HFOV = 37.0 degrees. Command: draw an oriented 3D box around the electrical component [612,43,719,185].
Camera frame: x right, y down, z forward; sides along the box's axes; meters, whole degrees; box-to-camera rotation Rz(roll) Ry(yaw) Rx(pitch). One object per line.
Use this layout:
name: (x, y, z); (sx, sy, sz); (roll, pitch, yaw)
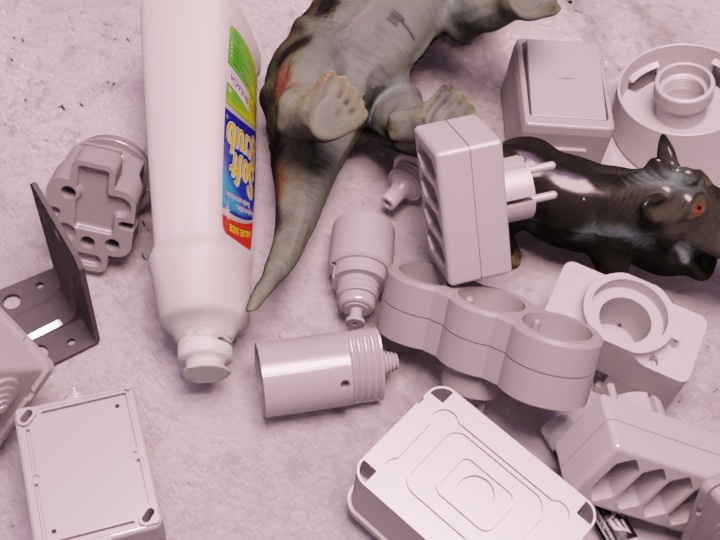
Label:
electrical component: (0.228, -0.110, 0.759); (0.099, 0.064, 0.099); (-5, 53, 7)

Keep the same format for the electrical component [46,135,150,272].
electrical component: (-0.159, -0.047, 0.661); (0.058, 0.078, 0.057); (12, 36, -4)

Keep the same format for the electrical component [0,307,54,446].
electrical component: (-0.227, 0.057, 0.572); (0.100, 0.048, 0.099); (41, 101, 19)

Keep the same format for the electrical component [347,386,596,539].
electrical component: (0.057, 0.129, 0.573); (0.113, 0.057, 0.078); (39, 61, 18)

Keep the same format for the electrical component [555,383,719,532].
electrical component: (0.155, 0.094, 0.599); (0.083, 0.047, 0.075); (20, 37, -19)

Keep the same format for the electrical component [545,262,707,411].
electrical component: (0.153, 0.039, 0.643); (0.089, 0.055, 0.050); (24, 58, 10)

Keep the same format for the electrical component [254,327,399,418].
electrical component: (-0.018, 0.058, 0.621); (0.081, 0.043, 0.043); (-7, 58, -11)

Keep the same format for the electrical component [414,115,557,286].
electrical component: (0.077, -0.044, 0.618); (0.076, 0.083, 0.047); (-13, 28, -8)

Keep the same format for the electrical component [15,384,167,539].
electrical component: (-0.141, 0.108, 0.565); (0.062, 0.061, 0.096); (-12, 59, -13)

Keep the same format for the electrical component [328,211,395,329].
electrical component: (0.000, 0.000, 0.662); (0.040, 0.040, 0.078); (6, 56, -2)

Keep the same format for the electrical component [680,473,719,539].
electrical component: (0.220, 0.136, 0.562); (0.100, 0.099, 0.048); (-21, 48, -18)

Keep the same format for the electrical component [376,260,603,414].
electrical component: (0.068, 0.051, 0.621); (0.138, 0.073, 0.052); (23, 21, 35)

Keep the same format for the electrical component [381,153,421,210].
electrical component: (0.036, -0.063, 0.712); (0.035, 0.035, 0.061); (34, 62, 16)

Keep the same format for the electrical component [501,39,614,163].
electrical component: (0.135, -0.108, 0.735); (0.062, 0.061, 0.096); (3, 56, -4)
